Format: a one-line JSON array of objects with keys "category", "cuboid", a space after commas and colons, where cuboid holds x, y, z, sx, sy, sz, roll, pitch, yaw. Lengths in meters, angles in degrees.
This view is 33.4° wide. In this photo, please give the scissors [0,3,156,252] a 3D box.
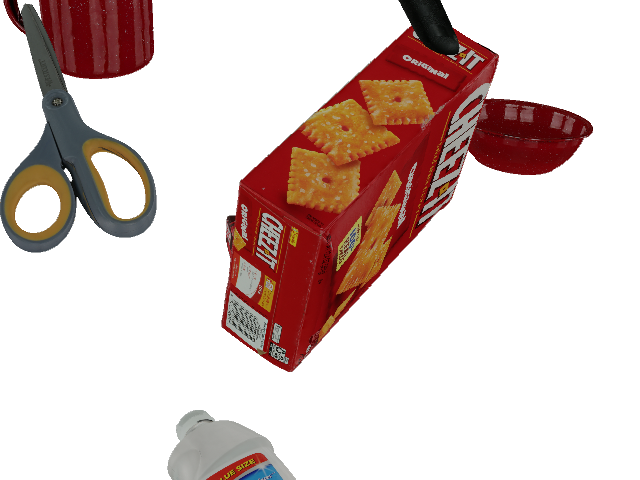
[{"category": "scissors", "cuboid": [-0.170, -0.066, 0.638, 0.096, 0.202, 0.016, -32, -30, -18]}]

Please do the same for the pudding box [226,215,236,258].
[{"category": "pudding box", "cuboid": [-0.022, 0.009, 0.936, 0.113, 0.039, 0.090, -1, 27, -12]}]

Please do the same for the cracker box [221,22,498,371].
[{"category": "cracker box", "cuboid": [0.028, -0.031, 0.737, 0.072, 0.164, 0.213, 34, 55, 16]}]

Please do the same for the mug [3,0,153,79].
[{"category": "mug", "cuboid": [-0.178, -0.173, 0.795, 0.117, 0.081, 0.093, 4, 33, 3]}]

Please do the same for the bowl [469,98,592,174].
[{"category": "bowl", "cuboid": [0.227, -0.116, 1.227, 0.162, 0.055, 0.162, 4, 23, -2]}]

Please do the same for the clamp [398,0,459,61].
[{"category": "clamp", "cuboid": [0.040, -0.227, 0.729, 0.209, 0.164, 0.036, 26, -23, -15]}]

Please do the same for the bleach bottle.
[{"category": "bleach bottle", "cuboid": [-0.050, 0.203, 0.728, 0.102, 0.068, 0.251, -17, 35, -21]}]
